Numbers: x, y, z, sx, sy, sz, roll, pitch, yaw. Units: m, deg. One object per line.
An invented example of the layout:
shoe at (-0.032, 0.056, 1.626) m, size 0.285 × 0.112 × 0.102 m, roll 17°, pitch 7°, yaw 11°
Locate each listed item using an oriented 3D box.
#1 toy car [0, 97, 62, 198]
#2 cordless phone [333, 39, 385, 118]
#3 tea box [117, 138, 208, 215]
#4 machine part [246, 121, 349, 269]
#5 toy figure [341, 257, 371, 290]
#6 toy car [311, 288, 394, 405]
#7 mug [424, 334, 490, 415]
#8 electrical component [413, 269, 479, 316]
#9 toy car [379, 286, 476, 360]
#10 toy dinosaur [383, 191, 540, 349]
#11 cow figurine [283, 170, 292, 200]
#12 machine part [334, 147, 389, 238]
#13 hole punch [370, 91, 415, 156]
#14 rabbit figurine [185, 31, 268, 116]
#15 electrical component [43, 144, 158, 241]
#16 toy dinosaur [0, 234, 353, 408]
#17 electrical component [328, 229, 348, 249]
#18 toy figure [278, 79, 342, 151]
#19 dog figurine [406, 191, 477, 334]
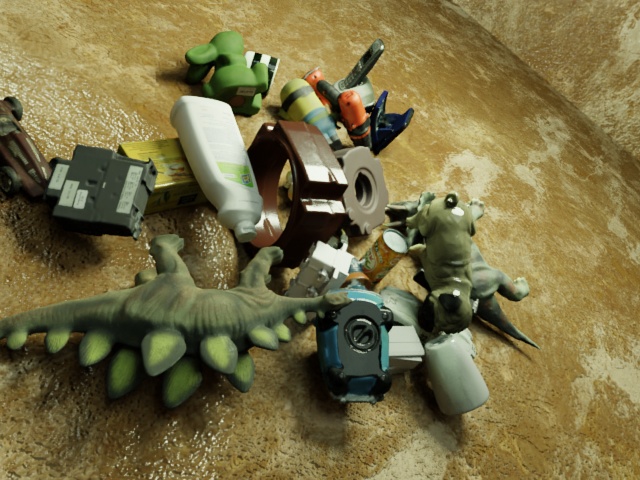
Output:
toy car at (-0.441, -0.140, 0.767) m, size 0.202 × 0.053 × 0.089 m, roll 47°, pitch 37°, yaw 16°
cordless phone at (0.109, -0.384, 1.307) m, size 0.088 × 0.184 × 0.147 m, roll 19°, pitch 41°, yaw -26°
tea box at (-0.234, -0.108, 0.868) m, size 0.169 × 0.068 × 0.098 m, roll -17°, pitch 63°, yaw -44°
machine part at (-0.057, -0.071, 0.854) m, size 0.087 × 0.201 × 0.201 m, roll 0°, pitch 51°, yaw -38°
toy figure at (0.058, 0.089, 0.892) m, size 0.064 × 0.057 × 0.155 m, roll 19°, pitch 36°, yaw -29°
toy car at (0.044, 0.156, 0.771) m, size 0.109 × 0.103 × 0.161 m, roll 3°, pitch 66°, yaw -15°
mug at (0.206, 0.201, 0.844) m, size 0.109 × 0.081 × 0.107 m, roll -76°, pitch 145°, yaw -84°
electrical component at (0.221, 0.105, 0.979) m, size 0.119 × 0.075 × 0.048 m, roll 39°, pitch 38°, yaw -2°
toy car at (0.183, 0.149, 0.921) m, size 0.202 × 0.056 × 0.073 m, roll 29°, pitch 39°, yaw -8°
toy dinosaur at (0.274, 0.050, 1.049) m, size 0.192 × 0.131 × 0.405 m, roll -15°, pitch 64°, yaw -30°
cow figurine at (-0.018, -0.126, 1.045) m, size 0.098 × 0.068 × 0.167 m, roll 44°, pitch 36°, yaw 20°
machine part at (0.068, -0.092, 1.015) m, size 0.179 × 0.056 × 0.179 m, roll 10°, pitch 77°, yaw -51°
hole punch at (0.151, -0.281, 1.284) m, size 0.092 × 0.116 × 0.142 m, roll 35°, pitch 40°, yaw -11°
rabbit figurine at (-0.197, -0.352, 1.110) m, size 0.159 × 0.121 × 0.170 m, roll -7°, pitch 68°, yaw -14°
electrical component at (-0.303, -0.066, 0.737) m, size 0.134 × 0.058 × 0.115 m, roll 11°, pitch 67°, yaw 0°
toy dinosaur at (-0.182, 0.094, 0.655) m, size 0.471 × 0.105 × 0.199 m, roll 0°, pitch 45°, yaw -15°
electrical component at (-0.001, -0.002, 0.943) m, size 0.102 × 0.045 × 0.078 m, roll 35°, pitch 37°, yaw 17°
toy figure at (-0.018, -0.271, 1.170) m, size 0.082 × 0.089 × 0.180 m, roll -20°, pitch 67°, yaw -38°
dog figurine at (0.215, 0.037, 0.876) m, size 0.121 × 0.172 × 0.191 m, roll -8°, pitch 39°, yaw 5°
